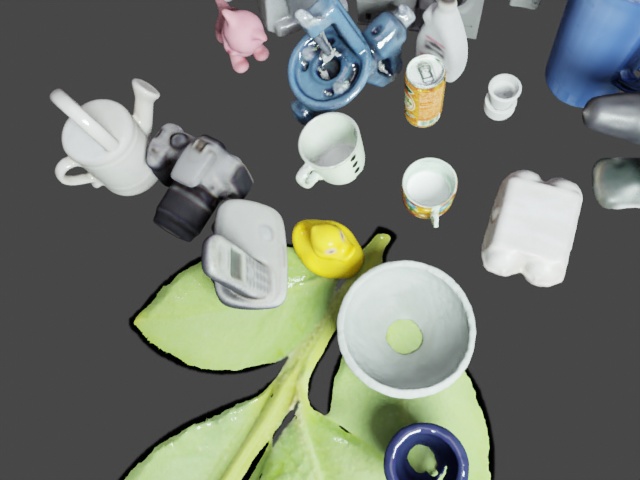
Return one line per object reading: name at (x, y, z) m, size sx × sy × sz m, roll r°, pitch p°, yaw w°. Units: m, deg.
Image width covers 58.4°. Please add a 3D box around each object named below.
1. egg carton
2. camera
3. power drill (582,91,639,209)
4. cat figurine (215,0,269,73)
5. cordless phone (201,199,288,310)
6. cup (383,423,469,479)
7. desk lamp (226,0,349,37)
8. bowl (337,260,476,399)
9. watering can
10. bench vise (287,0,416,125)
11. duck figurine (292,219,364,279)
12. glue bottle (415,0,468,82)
egg carton at (0.272, -0.017, 0.739) m, size 0.107 × 0.069 × 0.150 m, roll 16°, pitch 75°, yaw 12°
camera at (-0.188, -0.078, 0.800) m, size 0.143 × 0.101 × 0.137 m, roll 26°, pitch 77°, yaw 14°
power drill at (0.404, -0.107, 0.679) m, size 0.229 × 0.208 × 0.075 m, roll -1°, pitch 72°, yaw 7°
cat figurine at (-0.124, -0.319, 0.861) m, size 0.067 × 0.118 × 0.127 m, roll -30°, pitch 71°, yaw -3°
cordless phone at (-0.101, 0.006, 0.717) m, size 0.094 × 0.185 × 0.147 m, roll -8°, pitch 71°, yaw 5°
cup at (0.124, 0.269, 0.652) m, size 0.091 × 0.095 × 0.117 m, roll -21°, pitch 71°, yaw 0°
desk lamp at (-0.076, -0.406, 0.832) m, size 0.203 × 0.214 × 0.118 m, roll -20°, pitch 71°, yaw 1°
bowl at (0.106, 0.114, 0.715) m, size 0.167 × 0.075 × 0.167 m, roll -2°, pitch 72°, yaw 6°
watering can at (-0.294, -0.149, 0.786) m, size 0.100 × 0.194 × 0.173 m, roll 21°, pitch 76°, yaw 13°
bench vise at (0.031, -0.272, 0.772) m, size 0.121 × 0.220 × 0.207 m, roll 33°, pitch 79°, yaw 16°
duck figurine at (0.007, 0.003, 0.757) m, size 0.104 × 0.086 × 0.077 m, roll 31°, pitch 78°, yaw 15°
glue bottle at (0.169, -0.290, 0.786) m, size 0.078 × 0.173 × 0.037 m, roll 36°, pitch 80°, yaw 17°
